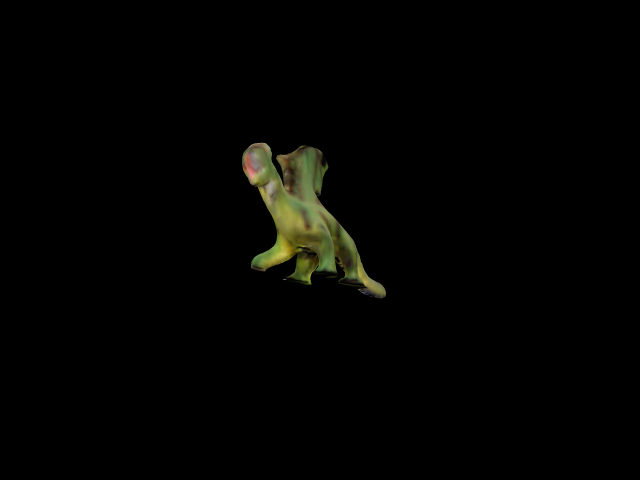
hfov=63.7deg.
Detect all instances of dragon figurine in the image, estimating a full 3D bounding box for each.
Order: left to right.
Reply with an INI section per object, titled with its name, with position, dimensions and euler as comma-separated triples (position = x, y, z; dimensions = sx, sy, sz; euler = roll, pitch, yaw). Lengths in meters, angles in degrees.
[dragon figurine]
position = 0.003, -0.043, 0.850
dimensions = 0.121, 0.246, 0.407
euler = -11, -19, 31
